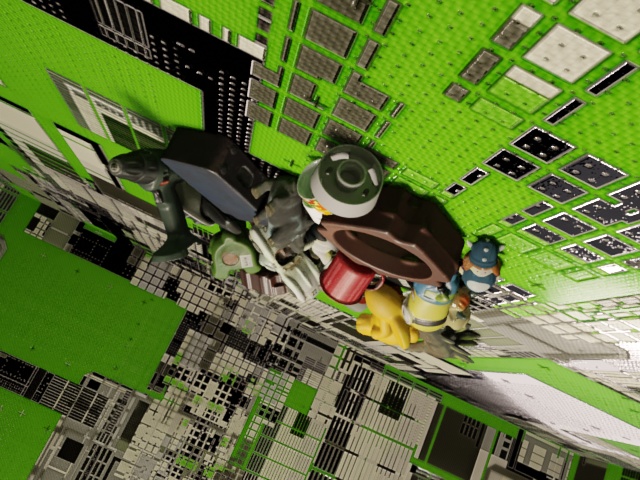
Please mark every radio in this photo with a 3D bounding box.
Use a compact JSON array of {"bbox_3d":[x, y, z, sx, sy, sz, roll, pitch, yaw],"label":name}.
[{"bbox_3d":[-0.171,-0.111,0.999,0.131,0.073,0.229,14,163,32],"label":"radio"}]

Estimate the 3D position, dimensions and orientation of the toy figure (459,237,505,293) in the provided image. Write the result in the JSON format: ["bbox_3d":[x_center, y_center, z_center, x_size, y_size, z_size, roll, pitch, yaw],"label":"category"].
[{"bbox_3d":[0.266,0.043,0.878,0.064,0.058,0.154,-17,155,4],"label":"toy figure"}]

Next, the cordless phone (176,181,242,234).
[{"bbox_3d":[-0.251,-0.072,1.128,0.184,0.088,0.146,34,176,44],"label":"cordless phone"}]

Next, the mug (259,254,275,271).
[{"bbox_3d":[-0.090,0.023,1.252,0.081,0.107,0.109,11,158,45],"label":"mug"}]

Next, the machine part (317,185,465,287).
[{"bbox_3d":[0.115,-0.010,0.872,0.202,0.087,0.200,12,160,43],"label":"machine part"}]

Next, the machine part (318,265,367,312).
[{"bbox_3d":[0.058,0.124,1.423,0.243,0.079,0.079,34,162,-35],"label":"machine part"}]

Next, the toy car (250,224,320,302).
[{"bbox_3d":[-0.067,0.039,1.109,0.201,0.073,0.056,54,159,-13],"label":"toy car"}]

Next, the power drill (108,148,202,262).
[{"bbox_3d":[-0.296,-0.066,0.987,0.086,0.207,0.232,-13,-167,15],"label":"power drill"}]

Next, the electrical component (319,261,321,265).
[{"bbox_3d":[0.007,0.034,1.267,0.102,0.045,0.078,28,-167,-2],"label":"electrical component"}]

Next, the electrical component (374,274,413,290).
[{"bbox_3d":[0.131,0.044,1.080,0.134,0.058,0.114,16,160,30],"label":"electrical component"}]

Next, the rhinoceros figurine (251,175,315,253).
[{"bbox_3d":[-0.061,-0.044,0.987,0.073,0.112,0.190,47,159,33],"label":"rhinoceros figurine"}]

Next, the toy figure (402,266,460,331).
[{"bbox_3d":[0.210,0.100,0.991,0.089,0.082,0.180,34,134,17],"label":"toy figure"}]

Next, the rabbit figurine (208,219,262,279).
[{"bbox_3d":[-0.217,-0.014,1.274,0.121,0.170,0.158,-17,127,2],"label":"rabbit figurine"}]

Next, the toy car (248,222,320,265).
[{"bbox_3d":[-0.074,0.017,1.171,0.053,0.089,0.202,-13,122,50],"label":"toy car"}]

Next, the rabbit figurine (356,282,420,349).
[{"bbox_3d":[0.144,0.158,1.130,0.163,0.122,0.173,41,165,39],"label":"rabbit figurine"}]

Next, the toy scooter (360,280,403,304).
[{"bbox_3d":[0.139,0.125,1.311,0.135,0.075,0.184,29,160,-19],"label":"toy scooter"}]

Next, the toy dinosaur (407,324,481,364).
[{"bbox_3d":[0.329,0.275,1.468,0.199,0.105,0.470,13,166,27],"label":"toy dinosaur"}]

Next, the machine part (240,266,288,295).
[{"bbox_3d":[-0.114,0.064,1.332,0.180,0.179,0.055,15,126,31],"label":"machine part"}]

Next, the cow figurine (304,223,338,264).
[{"bbox_3d":[-0.004,-0.002,1.112,0.098,0.068,0.167,34,160,-13],"label":"cow figurine"}]

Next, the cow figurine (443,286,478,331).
[{"bbox_3d":[0.269,0.135,1.122,0.127,0.085,0.194,22,163,34],"label":"cow figurine"}]
